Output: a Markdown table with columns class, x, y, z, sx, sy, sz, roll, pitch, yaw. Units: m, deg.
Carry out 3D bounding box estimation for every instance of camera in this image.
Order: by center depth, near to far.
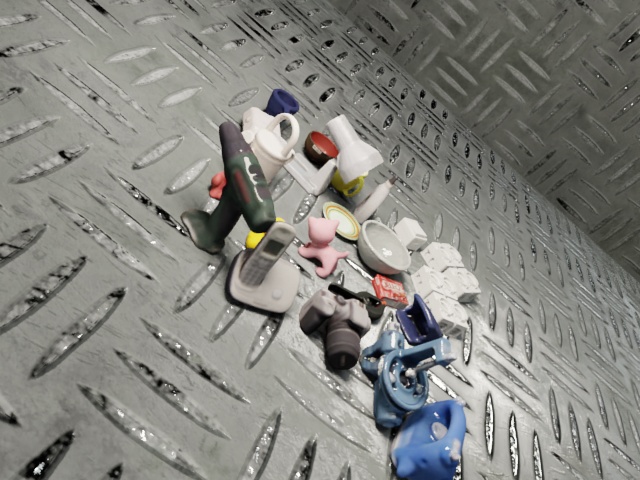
| class | x | y | z | sx | sy | sz | roll | pitch | yaw |
| --- | --- | --- | --- | --- | --- | --- | --- | --- | --- |
| camera | 0.040 | 0.182 | 1.164 | 0.143 | 0.100 | 0.137 | 32 | 32 | -19 |

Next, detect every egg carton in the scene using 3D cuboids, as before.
| class | x | y | z | sx | sy | sz | roll | pitch | yaw |
| --- | --- | --- | --- | --- | --- | --- | --- | --- | --- |
| egg carton | -0.160 | -0.291 | 1.537 | 0.107 | 0.069 | 0.150 | 24 | 36 | -30 |

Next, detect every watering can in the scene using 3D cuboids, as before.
| class | x | y | z | sx | sy | sz | roll | pitch | yaw |
| --- | --- | --- | --- | --- | --- | --- | --- | --- | --- |
| watering can | -0.122 | -0.219 | 1.372 | 0.101 | 0.193 | 0.173 | 48 | 31 | 7 |

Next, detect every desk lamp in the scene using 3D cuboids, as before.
| class | x | y | z | sx | sy | sz | roll | pitch | yaw |
| --- | --- | --- | --- | --- | --- | --- | --- | --- | --- |
| desk lamp | 0.038 | -0.216 | 1.539 | 0.203 | 0.213 | 0.118 | 46 | 30 | 3 |

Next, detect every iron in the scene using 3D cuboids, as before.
| class | x | y | z | sx | sy | sz | roll | pitch | yaw |
| --- | --- | --- | --- | --- | --- | --- | --- | --- | --- |
| iron | 0.235 | 0.376 | 1.118 | 0.119 | 0.141 | 0.259 | 42 | 30 | -2 |

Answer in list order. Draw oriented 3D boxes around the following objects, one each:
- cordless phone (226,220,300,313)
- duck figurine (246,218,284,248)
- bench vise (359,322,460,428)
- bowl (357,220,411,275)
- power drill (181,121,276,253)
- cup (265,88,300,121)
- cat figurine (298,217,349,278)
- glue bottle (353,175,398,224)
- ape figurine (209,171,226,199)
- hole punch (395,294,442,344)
| class | x | y | z | sx | sy | sz | roll | pitch | yaw |
| --- | --- | --- | --- | --- | --- | --- | --- | --- | --- |
| cordless phone | -0.082 | 0.049 | 1.100 | 0.148 | 0.184 | 0.094 | 21 | 37 | -33 |
| duck figurine | -0.107 | -0.010 | 1.239 | 0.077 | 0.086 | 0.105 | 41 | 30 | -5 |
| bench vise | 0.168 | 0.235 | 1.134 | 0.122 | 0.219 | 0.207 | 14 | 42 | -41 |
| bowl | 0.156 | 0.032 | 1.511 | 0.168 | 0.074 | 0.167 | 30 | 33 | -22 |
| power drill | -0.182 | -0.086 | 1.123 | 0.076 | 0.208 | 0.229 | -5 | 55 | -52 |
| cup | -0.119 | -0.368 | 1.657 | 0.092 | 0.094 | 0.117 | 25 | 35 | -28 |
| cat figurine | 0.012 | 0.005 | 1.332 | 0.128 | 0.117 | 0.067 | 47 | 30 | 5 |
| glue bottle | 0.161 | -0.122 | 1.609 | 0.037 | 0.173 | 0.078 | 37 | 31 | -12 |
| ape figurine | -0.195 | -0.131 | 1.278 | 0.078 | 0.092 | 0.076 | 42 | 30 | -4 |
| hole punch | 0.256 | 0.195 | 1.414 | 0.101 | 0.091 | 0.108 | 14 | 41 | -40 |
